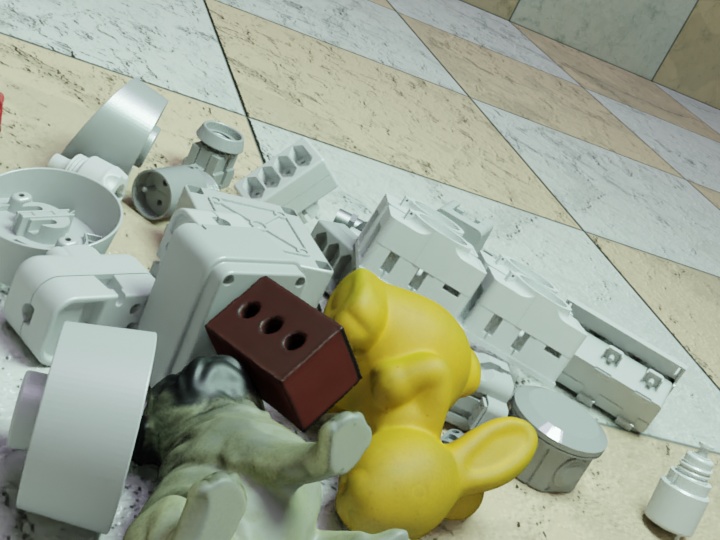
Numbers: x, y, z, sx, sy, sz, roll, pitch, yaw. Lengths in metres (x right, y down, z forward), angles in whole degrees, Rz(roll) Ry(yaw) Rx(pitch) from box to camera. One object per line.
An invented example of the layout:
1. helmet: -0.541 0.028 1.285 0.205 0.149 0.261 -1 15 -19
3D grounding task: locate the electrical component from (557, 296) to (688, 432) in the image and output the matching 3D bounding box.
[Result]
1. electrical component: 0.225 0.090 0.988 0.121 0.078 0.063 32 45 12

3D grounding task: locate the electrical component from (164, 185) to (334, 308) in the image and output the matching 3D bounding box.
1. electrical component: -0.093 -0.013 0.881 0.109 0.056 0.108 12 27 -31

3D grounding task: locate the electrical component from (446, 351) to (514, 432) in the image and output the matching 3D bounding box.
1. electrical component: 0.080 0.091 0.841 0.057 0.058 0.078 24 22 -12

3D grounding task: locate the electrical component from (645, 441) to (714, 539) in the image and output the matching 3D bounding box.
1. electrical component: 0.254 0.170 0.838 0.040 0.078 0.040 23 8 -3

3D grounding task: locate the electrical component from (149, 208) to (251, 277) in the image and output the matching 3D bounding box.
1. electrical component: -0.110 0.007 0.767 0.059 0.095 0.054 3 32 -44

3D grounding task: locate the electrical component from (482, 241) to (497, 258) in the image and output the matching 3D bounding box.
1. electrical component: 0.091 -0.017 1.076 0.081 0.063 0.042 32 23 13

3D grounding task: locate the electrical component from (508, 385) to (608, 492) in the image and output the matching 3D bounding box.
1. electrical component: 0.146 0.131 0.835 0.080 0.051 0.080 22 23 -10

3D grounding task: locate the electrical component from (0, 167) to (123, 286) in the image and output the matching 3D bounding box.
1. electrical component: -0.225 -0.028 0.760 0.099 0.064 0.099 22 23 -10

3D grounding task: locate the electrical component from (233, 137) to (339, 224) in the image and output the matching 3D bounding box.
1. electrical component: -0.062 -0.068 1.021 0.047 0.083 0.075 52 -5 46

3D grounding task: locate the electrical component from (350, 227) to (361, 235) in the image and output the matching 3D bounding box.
1. electrical component: 0.015 -0.019 1.026 0.062 0.043 0.043 29 23 7

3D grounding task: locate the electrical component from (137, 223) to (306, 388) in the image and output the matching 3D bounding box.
1. electrical component: -0.094 0.032 0.708 0.078 0.113 0.057 2 30 -45

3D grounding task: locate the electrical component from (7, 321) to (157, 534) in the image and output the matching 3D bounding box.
1. electrical component: -0.149 0.078 0.563 0.060 0.108 0.108 14 25 -13

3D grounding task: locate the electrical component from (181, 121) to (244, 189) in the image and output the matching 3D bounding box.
1. electrical component: -0.141 -0.110 1.039 0.048 0.055 0.066 32 23 12

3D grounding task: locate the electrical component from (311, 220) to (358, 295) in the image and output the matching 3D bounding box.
1. electrical component: 0.000 0.000 0.966 0.083 0.047 0.076 42 20 32

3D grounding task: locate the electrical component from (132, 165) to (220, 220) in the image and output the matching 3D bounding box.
1. electrical component: -0.159 -0.071 0.950 0.043 0.043 0.081 35 24 19

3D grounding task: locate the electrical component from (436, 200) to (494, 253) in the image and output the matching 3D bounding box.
1. electrical component: 0.081 -0.014 1.024 0.050 0.089 0.056 31 23 12

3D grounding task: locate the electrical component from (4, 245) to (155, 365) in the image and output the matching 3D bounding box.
1. electrical component: -0.181 0.022 0.712 0.095 0.053 0.059 -2 36 -49

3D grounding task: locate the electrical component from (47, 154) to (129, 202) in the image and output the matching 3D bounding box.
1. electrical component: -0.227 -0.075 0.886 0.062 0.043 0.043 27 22 5

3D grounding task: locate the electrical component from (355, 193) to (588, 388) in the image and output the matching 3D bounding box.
1. electrical component: 0.091 0.010 0.895 0.186 0.060 0.105 31 12 -9

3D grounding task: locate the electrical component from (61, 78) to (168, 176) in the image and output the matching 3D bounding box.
1. electrical component: -0.211 -0.120 0.935 0.064 0.099 0.099 28 22 -12
